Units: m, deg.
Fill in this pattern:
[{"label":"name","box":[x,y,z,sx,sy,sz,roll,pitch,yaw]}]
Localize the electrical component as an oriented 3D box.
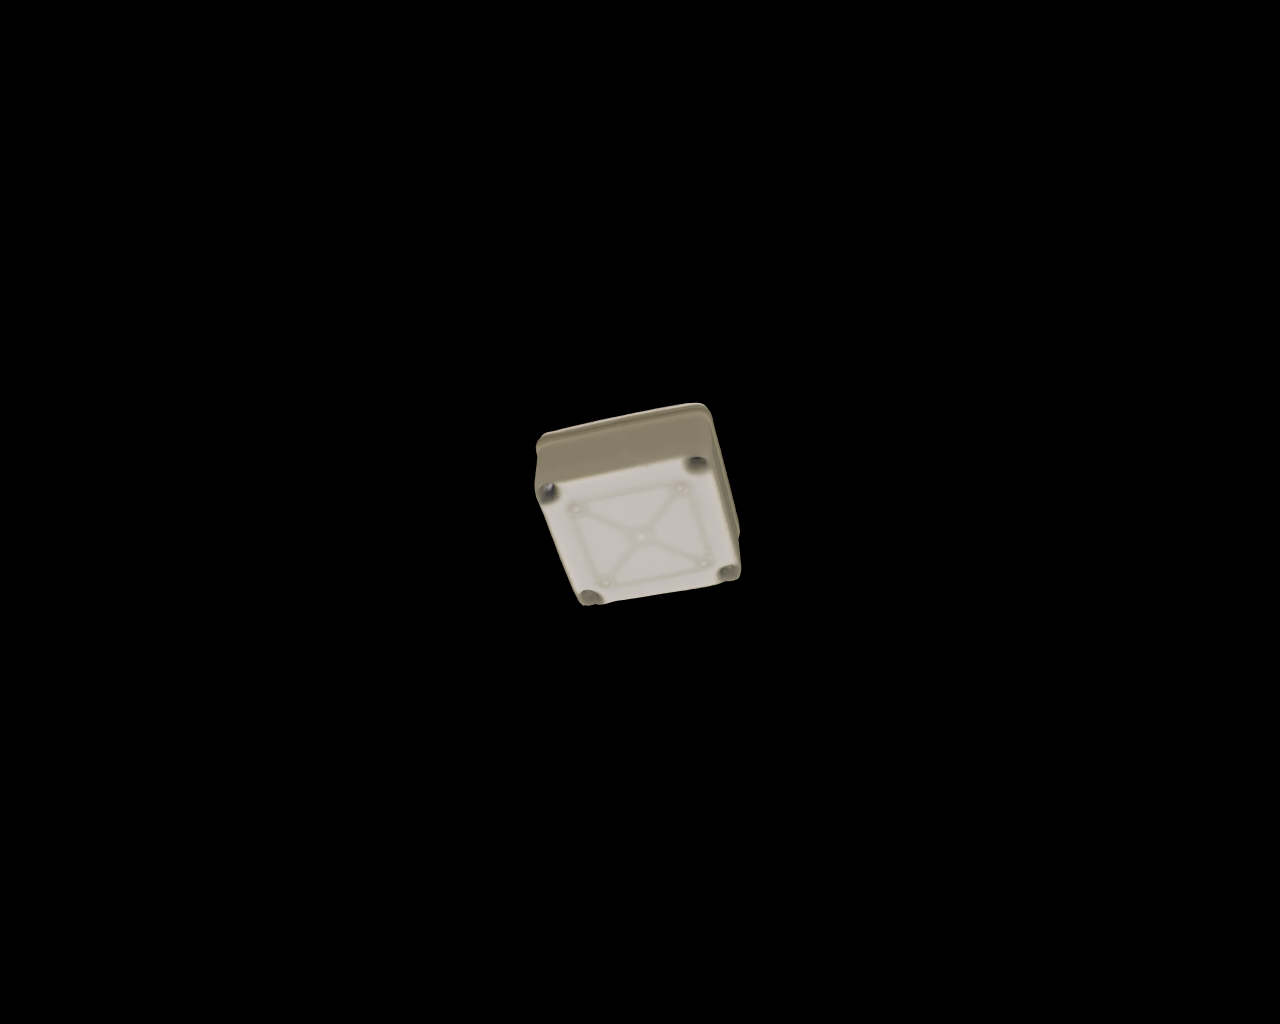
[{"label":"electrical component","box":[0.001,-0.003,0.650,0.109,0.108,0.056,-11,39,9]}]
